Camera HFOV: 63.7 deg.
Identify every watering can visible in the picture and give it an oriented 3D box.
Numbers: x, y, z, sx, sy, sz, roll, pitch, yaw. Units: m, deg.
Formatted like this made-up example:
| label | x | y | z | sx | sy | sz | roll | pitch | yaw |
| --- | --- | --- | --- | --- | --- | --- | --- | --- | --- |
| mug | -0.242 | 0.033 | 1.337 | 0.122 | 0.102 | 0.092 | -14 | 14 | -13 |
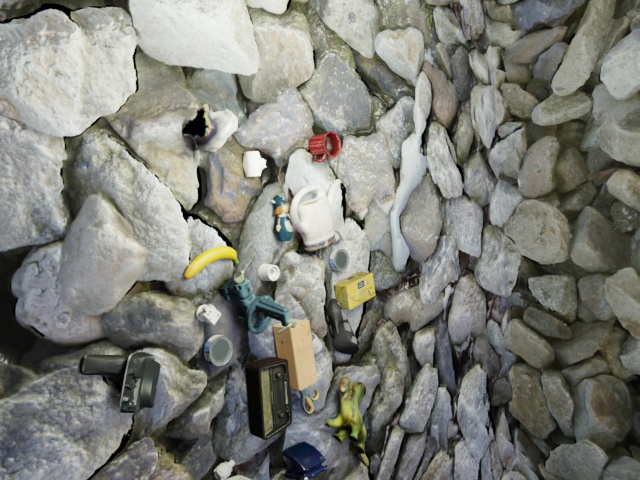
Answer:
| label | x | y | z | sx | sy | sz | roll | pitch | yaw |
| --- | --- | --- | --- | --- | --- | --- | --- | --- | --- |
| watering can | 0.006 | -0.091 | 1.816 | 0.352 | 0.104 | 0.222 | -29 | 111 | -54 |

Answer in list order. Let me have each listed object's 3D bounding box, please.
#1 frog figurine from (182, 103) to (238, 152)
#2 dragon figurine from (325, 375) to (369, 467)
| label | x | y | z | sx | sy | sz | roll | pitch | yaw |
| --- | --- | --- | --- | --- | --- | --- | --- | --- | --- |
| frog figurine | -0.291 | -0.315 | 1.480 | 0.159 | 0.124 | 0.136 | 2 | 122 | -57 |
| dragon figurine | 0.141 | 0.662 | 1.958 | 0.402 | 0.122 | 0.248 | 63 | 39 | -38 |
